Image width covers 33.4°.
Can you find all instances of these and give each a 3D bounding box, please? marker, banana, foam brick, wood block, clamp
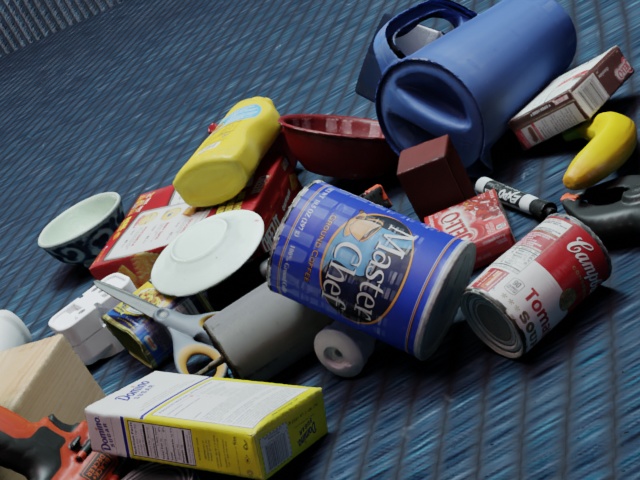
[{"bbox_3d":[0.186,-0.039,1.010,0.020,0.020,0.121,-34,25,-12],"label":"marker"},{"bbox_3d":[0.258,-0.085,0.977,0.070,0.037,0.197,-34,6,20],"label":"banana"},{"bbox_3d":[0.115,-0.054,1.044,0.053,0.078,0.051,-18,27,21],"label":"foam brick"},{"bbox_3d":[-0.287,0.191,0.974,0.090,0.091,0.206,-17,27,25],"label":"wood block"},{"bbox_3d":[0.264,-0.022,0.867,0.172,0.039,0.120,-10,20,47],"label":"clamp"},{"bbox_3d":[-0.007,0.001,1.079,0.209,0.036,0.165,-31,5,-20],"label":"clamp"}]

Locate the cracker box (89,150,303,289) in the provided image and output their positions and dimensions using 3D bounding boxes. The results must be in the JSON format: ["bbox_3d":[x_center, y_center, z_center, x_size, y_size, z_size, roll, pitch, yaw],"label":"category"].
[{"bbox_3d":[-0.139,-0.011,1.238,0.214,0.072,0.164,-15,28,25],"label":"cracker box"}]

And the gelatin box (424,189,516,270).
[{"bbox_3d":[0.138,-0.006,0.982,0.073,0.030,0.089,-23,24,11],"label":"gelatin box"}]

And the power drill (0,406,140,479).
[{"bbox_3d":[-0.238,0.149,0.906,0.057,0.187,0.184,-55,1,35],"label":"power drill"}]

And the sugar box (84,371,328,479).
[{"bbox_3d":[-0.092,0.146,0.855,0.177,0.048,0.093,-2,13,35],"label":"sugar box"}]

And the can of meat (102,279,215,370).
[{"bbox_3d":[-0.167,0.081,1.105,0.083,0.057,0.102,-39,26,-19],"label":"can of meat"}]

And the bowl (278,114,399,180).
[{"bbox_3d":[0.030,-0.104,1.212,0.162,0.055,0.162,5,14,-1],"label":"bowl"}]

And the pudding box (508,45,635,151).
[{"bbox_3d":[0.255,-0.145,1.085,0.113,0.039,0.090,-39,7,-39],"label":"pudding box"}]

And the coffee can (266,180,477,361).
[{"bbox_3d":[0.042,0.023,0.867,0.140,0.103,0.102,23,47,18],"label":"coffee can"}]

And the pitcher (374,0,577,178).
[{"bbox_3d":[0.171,-0.187,1.154,0.145,0.149,0.242,17,41,34],"label":"pitcher"}]

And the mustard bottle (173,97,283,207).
[{"bbox_3d":[-0.093,-0.114,1.233,0.096,0.058,0.191,-23,24,32],"label":"mustard bottle"}]

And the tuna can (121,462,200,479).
[{"bbox_3d":[-0.129,0.211,0.835,0.086,0.033,0.086,-23,24,11],"label":"tuna can"}]

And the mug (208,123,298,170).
[{"bbox_3d":[-0.089,-0.115,1.344,0.082,0.117,0.093,23,83,54],"label":"mug"}]

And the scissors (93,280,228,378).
[{"bbox_3d":[-0.151,0.091,1.028,0.202,0.016,0.096,10,51,19],"label":"scissors"}]

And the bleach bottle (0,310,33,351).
[{"bbox_3d":[-0.373,0.174,1.134,0.102,0.068,0.251,-26,27,6],"label":"bleach bottle"}]

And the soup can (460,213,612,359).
[{"bbox_3d":[0.166,0.035,0.826,0.102,0.068,0.069,-38,26,-20],"label":"soup can"}]
